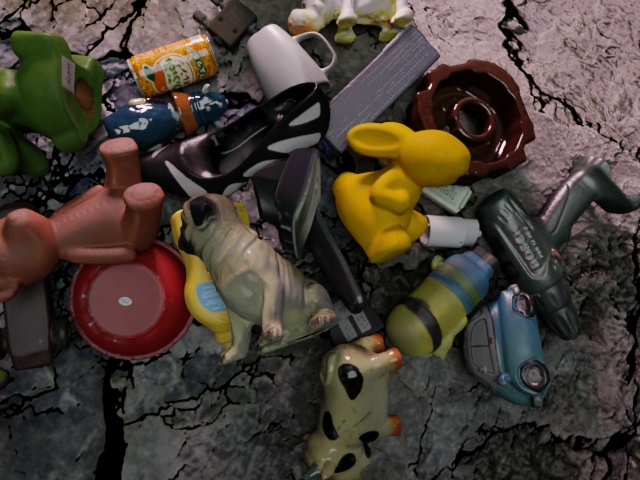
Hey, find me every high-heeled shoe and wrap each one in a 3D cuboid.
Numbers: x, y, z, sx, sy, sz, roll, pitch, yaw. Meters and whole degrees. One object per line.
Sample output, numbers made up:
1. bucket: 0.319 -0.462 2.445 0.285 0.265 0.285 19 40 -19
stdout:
1. high-heeled shoe: -0.111 -0.125 0.648 0.249 0.145 0.086 -6 55 -14

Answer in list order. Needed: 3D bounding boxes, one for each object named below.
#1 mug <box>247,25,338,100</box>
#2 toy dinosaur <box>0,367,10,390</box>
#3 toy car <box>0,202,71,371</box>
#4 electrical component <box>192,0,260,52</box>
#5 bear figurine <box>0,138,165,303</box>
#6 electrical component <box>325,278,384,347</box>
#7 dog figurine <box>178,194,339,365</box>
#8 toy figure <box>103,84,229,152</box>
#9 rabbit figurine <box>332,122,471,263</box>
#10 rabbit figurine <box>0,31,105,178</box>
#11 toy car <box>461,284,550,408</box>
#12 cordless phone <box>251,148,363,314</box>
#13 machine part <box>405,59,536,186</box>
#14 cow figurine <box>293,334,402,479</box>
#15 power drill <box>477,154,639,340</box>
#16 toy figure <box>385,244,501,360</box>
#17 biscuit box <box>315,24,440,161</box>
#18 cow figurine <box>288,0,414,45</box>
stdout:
1. mug: -0.039 -0.231 0.701 0.109 0.081 0.107 -36 87 16
2. toy dinosaur: -0.447 0.102 0.561 0.105 0.198 0.471 -27 91 -9
3. toy car: -0.357 0.054 0.652 0.089 0.053 0.202 -9 84 -20
4. electrical component: -0.120 -0.289 0.725 0.094 0.021 0.063 38 82 -6
5. bear figurine: -0.286 -0.021 0.600 0.196 0.131 0.120 -14 55 -29
6. electrical component: 0.043 0.117 0.716 0.075 0.048 0.119 -25 89 -8
7. dog figurine: -0.068 0.032 0.636 0.121 0.172 0.190 -28 73 27
8. toy figure: -0.194 -0.157 0.687 0.154 0.064 0.058 -22 55 -17
9. rabbit figurine: 0.106 -0.079 0.679 0.122 0.173 0.162 -16 72 -51
10. rabbit figurine: -0.360 -0.155 0.651 0.170 0.121 0.159 -3 94 9
11. toy car: 0.242 0.144 0.721 0.103 0.109 0.161 -8 79 10
12. cordless phone: -0.001 -0.002 0.643 0.089 0.146 0.184 -26 67 -12
13. machine part: 0.204 -0.159 0.737 0.179 0.056 0.179 4 75 -14
14. cow figurine: 0.033 0.222 0.674 0.127 0.086 0.194 -6 110 -16
15. power drill: 0.348 -0.004 0.762 0.207 0.086 0.232 -40 91 -2
16. toy figure: 0.162 0.078 0.717 0.180 0.082 0.089 -44 127 -6
17. biscuit box: 0.068 -0.198 0.731 0.202 0.059 0.063 -45 96 -9
18. cow figurine: 0.035 -0.323 0.729 0.167 0.068 0.098 -7 82 -13
